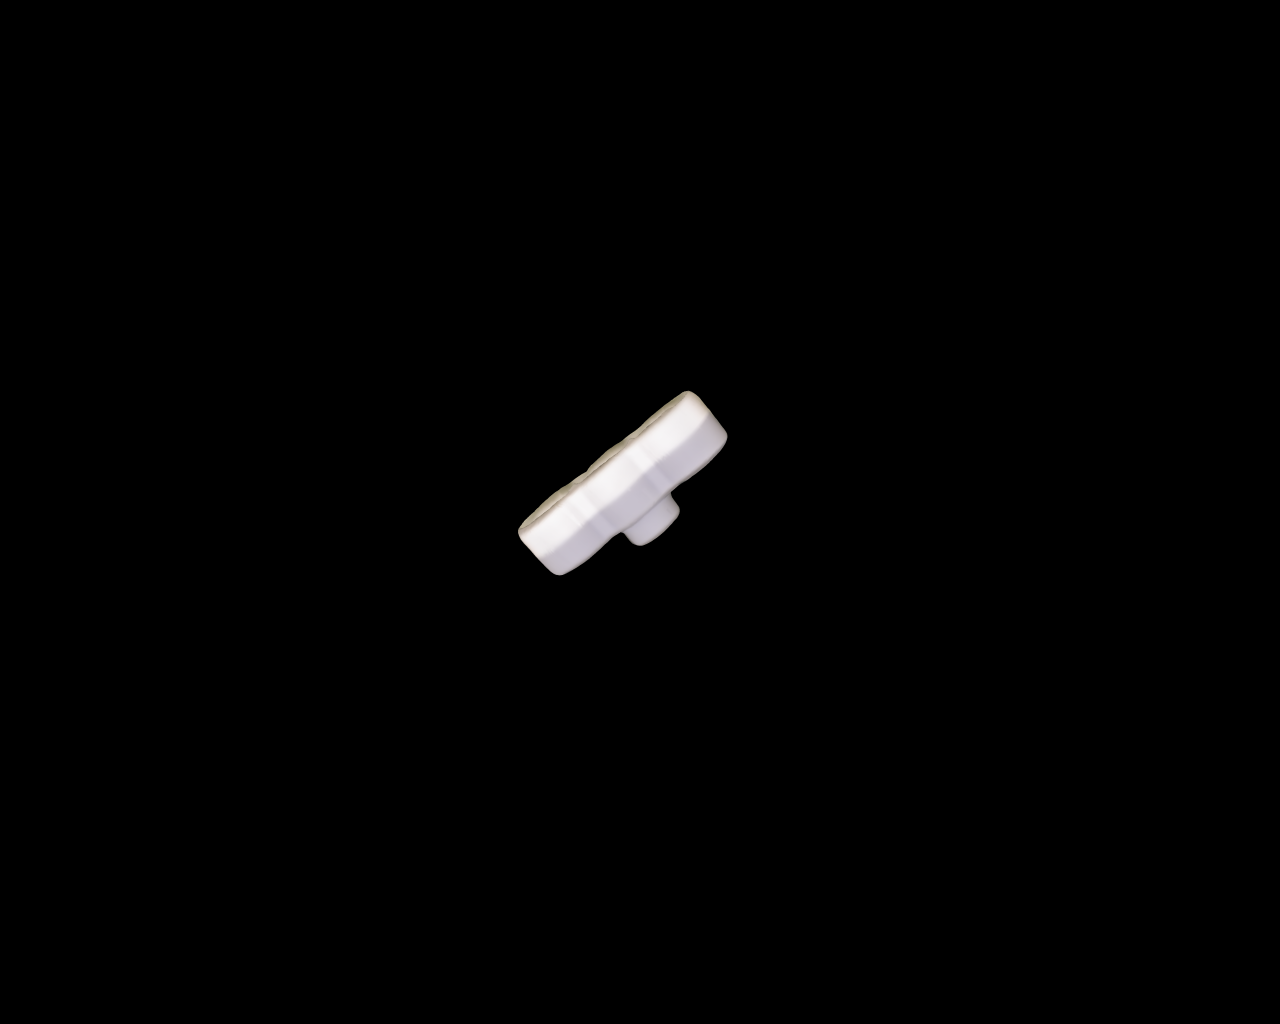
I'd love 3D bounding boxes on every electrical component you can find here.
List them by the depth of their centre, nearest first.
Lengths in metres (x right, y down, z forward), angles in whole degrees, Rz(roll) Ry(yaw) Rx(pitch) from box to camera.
[{"bbox_3d":[0.001,-0.003,0.650,0.138,0.073,0.052,-38,9,7],"label":"electrical component"}]
